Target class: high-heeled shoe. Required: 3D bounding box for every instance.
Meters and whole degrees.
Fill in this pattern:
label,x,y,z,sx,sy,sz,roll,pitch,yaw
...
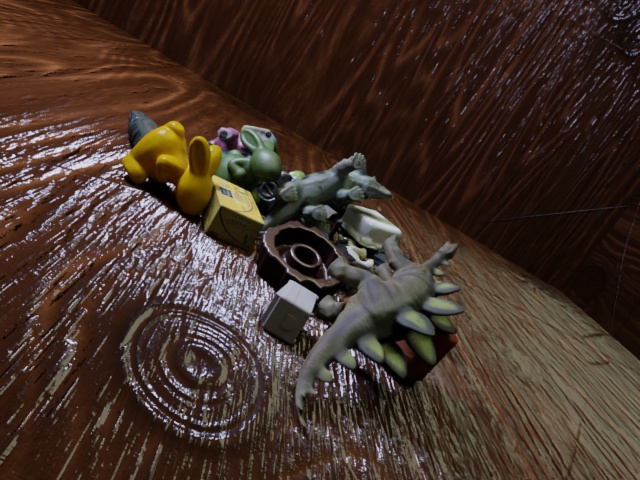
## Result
label,x,y,z,sx,sy,sz,roll,pitch,yaw
high-heeled shoe,0.106,-0.006,1.506,0.145,0.086,0.249,11,10,-10

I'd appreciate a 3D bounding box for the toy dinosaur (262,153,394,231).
label,x,y,z,sx,sy,sz,roll,pitch,yaw
toy dinosaur,-0.015,-0.104,1.251,0.405,0.131,0.192,-19,4,-20

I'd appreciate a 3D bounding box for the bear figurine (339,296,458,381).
label,x,y,z,sx,sy,sz,roll,pitch,yaw
bear figurine,0.123,0.144,0.928,0.196,0.132,0.120,42,12,12

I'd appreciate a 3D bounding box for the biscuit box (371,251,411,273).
label,x,y,z,sx,sy,sz,roll,pitch,yaw
biscuit box,0.173,0.065,1.340,0.063,0.059,0.202,32,15,16

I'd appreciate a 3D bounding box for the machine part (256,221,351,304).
label,x,y,z,sx,sy,sz,roll,pitch,yaw
machine part,-0.031,0.041,0.996,0.179,0.056,0.179,20,35,-15

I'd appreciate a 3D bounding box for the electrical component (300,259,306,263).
label,x,y,z,sx,sy,sz,roll,pitch,yaw
electrical component,-0.039,0.040,1.093,0.102,0.045,0.078,33,1,0

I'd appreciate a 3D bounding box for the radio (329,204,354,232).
label,x,y,z,sx,sy,sz,roll,pitch,yaw
radio,0.021,-0.098,1.597,0.229,0.073,0.131,25,17,-28

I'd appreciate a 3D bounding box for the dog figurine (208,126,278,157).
label,x,y,z,sx,sy,sz,roll,pitch,yaw
dog figurine,-0.215,-0.238,1.423,0.192,0.108,0.219,-4,7,-11

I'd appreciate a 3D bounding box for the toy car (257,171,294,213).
label,x,y,z,sx,sy,sz,roll,pitch,yaw
toy car,-0.139,-0.123,1.333,0.162,0.109,0.103,17,-7,-6

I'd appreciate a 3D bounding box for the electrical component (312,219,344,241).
label,x,y,z,sx,sy,sz,roll,pitch,yaw
electrical component,-0.002,-0.004,1.159,0.048,0.119,0.075,35,17,8

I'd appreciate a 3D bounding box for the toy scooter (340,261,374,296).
label,x,y,z,sx,sy,sz,roll,pitch,yaw
toy scooter,0.073,0.091,1.085,0.135,0.075,0.184,29,9,-20

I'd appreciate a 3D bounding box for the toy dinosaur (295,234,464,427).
label,x,y,z,sx,sy,sz,roll,pitch,yaw
toy dinosaur,0.094,0.107,0.806,0.199,0.104,0.471,29,42,34

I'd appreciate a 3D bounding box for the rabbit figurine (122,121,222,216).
label,x,y,z,sx,sy,sz,roll,pitch,yaw
rabbit figurine,-0.263,-0.132,1.038,0.173,0.162,0.122,54,7,12

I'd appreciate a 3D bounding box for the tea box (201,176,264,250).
label,x,y,z,sx,sy,sz,roll,pitch,yaw
tea box,-0.181,-0.058,1.072,0.098,0.068,0.170,25,17,-28

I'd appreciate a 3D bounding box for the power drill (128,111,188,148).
label,x,y,z,sx,sy,sz,roll,pitch,yaw
power drill,-0.344,-0.223,1.256,0.207,0.086,0.232,28,16,-31

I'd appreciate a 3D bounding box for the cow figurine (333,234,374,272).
label,x,y,z,sx,sy,sz,roll,pitch,yaw
cow figurine,0.056,0.038,1.254,0.098,0.068,0.167,20,17,-20

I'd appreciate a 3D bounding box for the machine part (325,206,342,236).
label,x,y,z,sx,sy,sz,roll,pitch,yaw
machine part,-0.036,-0.088,1.444,0.243,0.079,0.079,38,16,21

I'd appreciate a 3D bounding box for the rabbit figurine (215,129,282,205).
label,x,y,z,sx,sy,sz,roll,pitch,yaw
rabbit figurine,-0.144,-0.159,1.198,0.170,0.159,0.121,-10,-25,40
